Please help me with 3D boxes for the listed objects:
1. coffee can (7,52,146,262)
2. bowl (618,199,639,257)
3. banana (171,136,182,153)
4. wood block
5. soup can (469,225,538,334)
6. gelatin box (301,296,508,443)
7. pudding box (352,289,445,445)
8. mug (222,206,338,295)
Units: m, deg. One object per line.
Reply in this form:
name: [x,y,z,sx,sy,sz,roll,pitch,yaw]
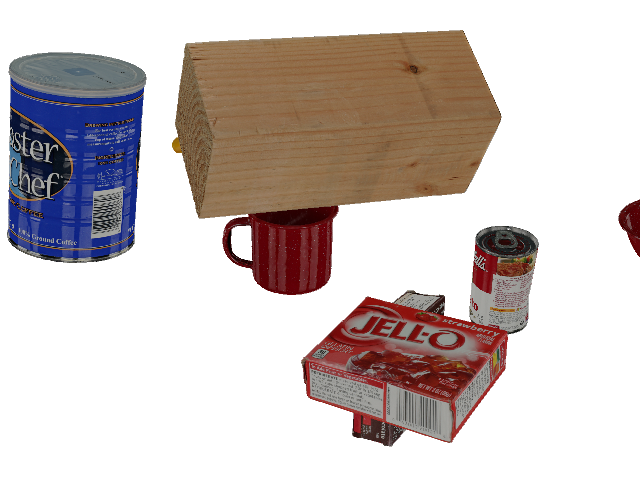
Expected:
coffee can: [-0.193,-0.067,0.840,0.103,0.140,0.103,7,23,-3]
bowl: [0.396,0.003,1.125,0.162,0.055,0.162,-3,23,1]
banana: [-0.084,-0.128,1.319,0.198,0.037,0.069,6,40,16]
wood block: [0.009,-0.085,0.761,0.205,0.091,0.090,-6,-33,-18]
soup can: [0.201,0.044,1.178,0.068,0.102,0.068,0,29,0]
gelatin box: [0.046,0.066,0.576,0.089,0.030,0.073,13,32,28]
pudding box: [0.064,0.099,0.858,0.039,0.090,0.113,10,20,23]
mug: [-0.041,0.003,1.085,0.117,0.081,0.093,-1,27,-5]
